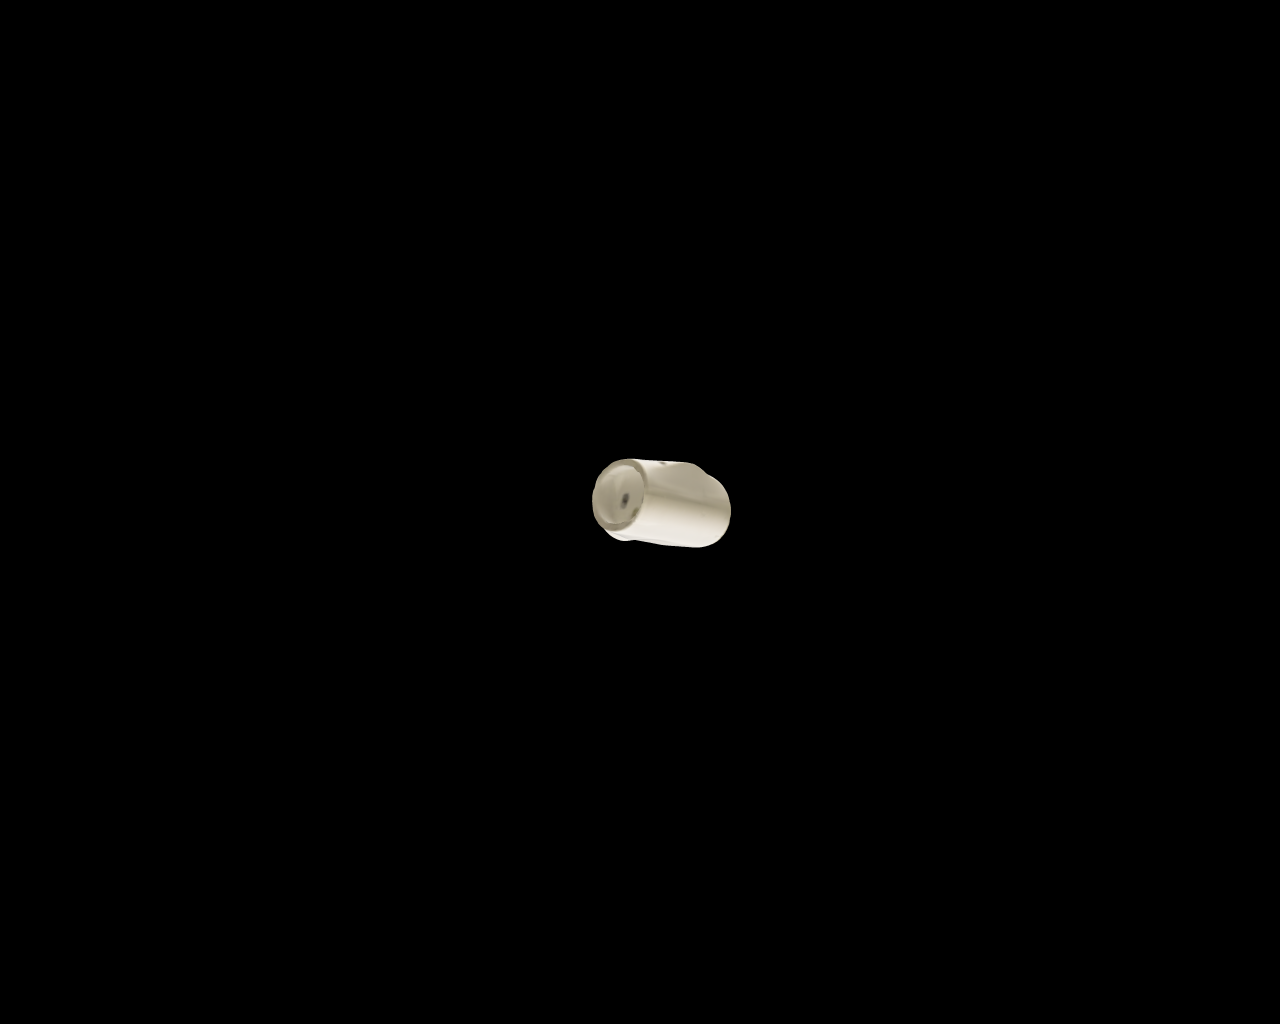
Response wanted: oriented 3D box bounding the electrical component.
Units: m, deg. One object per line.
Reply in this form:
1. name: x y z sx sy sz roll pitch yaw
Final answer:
1. electrical component: 0.001 -0.003 0.650 0.079 0.043 0.077 -10 -14 42
